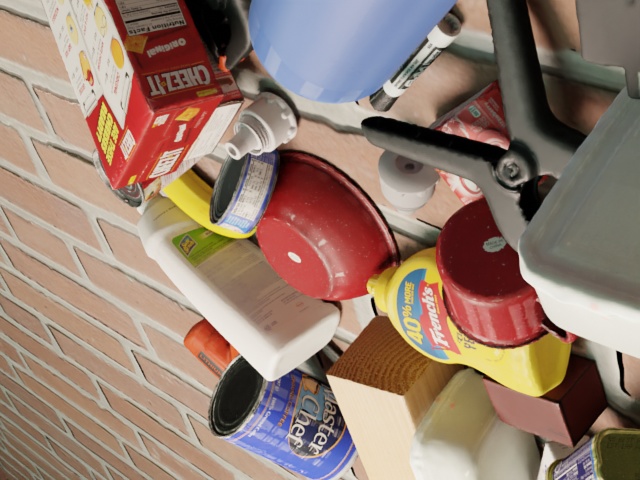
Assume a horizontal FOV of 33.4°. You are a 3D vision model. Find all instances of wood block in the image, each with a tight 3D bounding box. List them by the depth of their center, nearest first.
[{"bbox_3d":[0.093,0.183,1.009,0.091,0.090,0.206,9,132,40],"label":"wood block"}]

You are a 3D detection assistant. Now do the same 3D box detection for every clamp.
[{"bbox_3d":[0.130,-0.059,0.666,0.210,0.036,0.165,46,135,16],"label":"clamp"},{"bbox_3d":[-0.069,-0.199,0.823,0.120,0.039,0.171,33,153,36],"label":"clamp"}]

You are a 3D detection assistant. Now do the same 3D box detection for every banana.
[{"bbox_3d":[-0.129,-0.058,1.092,0.198,0.037,0.070,37,132,17],"label":"banana"}]

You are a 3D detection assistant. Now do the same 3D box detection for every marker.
[{"bbox_3d":[0.064,-0.122,0.753,0.020,0.020,0.121,47,152,1],"label":"marker"}]

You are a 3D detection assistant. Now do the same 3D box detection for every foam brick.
[{"bbox_3d":[0.183,0.124,0.867,0.078,0.051,0.053,14,139,47],"label":"foam brick"}]

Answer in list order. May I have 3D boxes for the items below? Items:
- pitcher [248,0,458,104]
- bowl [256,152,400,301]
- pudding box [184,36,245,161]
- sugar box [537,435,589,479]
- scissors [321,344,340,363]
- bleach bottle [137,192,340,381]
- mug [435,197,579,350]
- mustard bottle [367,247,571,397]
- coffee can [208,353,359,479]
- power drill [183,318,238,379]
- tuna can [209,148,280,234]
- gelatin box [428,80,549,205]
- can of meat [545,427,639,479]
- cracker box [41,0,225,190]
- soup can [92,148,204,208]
[{"bbox_3d":[0.032,-0.187,0.620,0.145,0.149,0.243,32,155,-4],"label":"pitcher"},{"bbox_3d":[-0.006,0.001,0.971,0.162,0.055,0.162,34,149,23],"label":"bowl"},{"bbox_3d":[-0.113,-0.132,0.942,0.090,0.039,0.114,64,156,9],"label":"pudding box"},{"bbox_3d":[0.232,0.259,0.883,0.093,0.048,0.176,86,172,-51],"label":"sugar box"},{"bbox_3d":[0.065,0.164,1.120,0.201,0.016,0.096,53,150,-11],"label":"scissors"},{"bbox_3d":[-0.100,0.029,1.111,0.251,0.102,0.068,43,144,21],"label":"bleach bottle"},{"bbox_3d":[0.134,0.028,0.741,0.117,0.093,0.081,44,174,27],"label":"mug"},{"bbox_3d":[0.111,0.056,0.869,0.192,0.058,0.096,16,122,47],"label":"mustard bottle"},{"bbox_3d":[-0.034,0.190,1.146,0.140,0.102,0.103,31,161,-28],"label":"coffee can"},{"bbox_3d":[-0.108,0.089,1.222,0.184,0.057,0.188,42,152,10],"label":"power drill"},{"bbox_3d":[-0.068,-0.049,0.958,0.033,0.086,0.086,19,158,-19],"label":"tuna can"},{"bbox_3d":[0.116,-0.062,0.746,0.073,0.030,0.089,50,152,-5],"label":"gelatin box"},{"bbox_3d":[0.238,0.184,0.821,0.102,0.057,0.084,4,149,-12],"label":"can of meat"},{"bbox_3d":[-0.164,-0.173,0.883,0.214,0.072,0.164,67,154,9],"label":"cracker box"},{"bbox_3d":[-0.156,-0.087,1.015,0.069,0.102,0.068,34,150,23],"label":"soup can"}]
